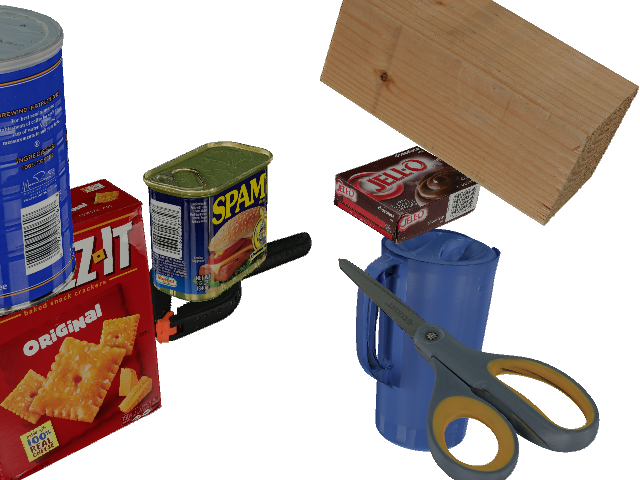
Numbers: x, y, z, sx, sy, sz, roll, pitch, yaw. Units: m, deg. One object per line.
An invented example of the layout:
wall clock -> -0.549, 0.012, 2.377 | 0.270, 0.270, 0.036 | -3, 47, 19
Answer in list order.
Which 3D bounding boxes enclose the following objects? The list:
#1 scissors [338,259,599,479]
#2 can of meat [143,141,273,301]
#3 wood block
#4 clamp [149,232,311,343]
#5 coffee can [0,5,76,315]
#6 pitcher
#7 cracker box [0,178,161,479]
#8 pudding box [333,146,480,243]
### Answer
scissors -> 0.056, 0.071, 0.591 | 0.202, 0.016, 0.096 | 25, 49, 36
can of meat -> -0.078, -0.015, 0.756 | 0.058, 0.084, 0.101 | 14, 26, 25
wood block -> 0.114, -0.116, 0.793 | 0.206, 0.091, 0.090 | 35, 46, 17
clamp -> -0.123, 0.026, 1.073 | 0.165, 0.036, 0.209 | 20, 38, 16
coffee can -> -0.186, -0.044, 0.571 | 0.103, 0.140, 0.103 | 3, 28, -2
pitcher -> 0.117, 0.115, 1.224 | 0.149, 0.243, 0.145 | 7, 17, 7
cracker box -> -0.222, 0.076, 0.895 | 0.163, 0.214, 0.072 | -23, 35, -36
pudding box -> 0.083, -0.046, 1.019 | 0.113, 0.039, 0.090 | -20, 40, -37
